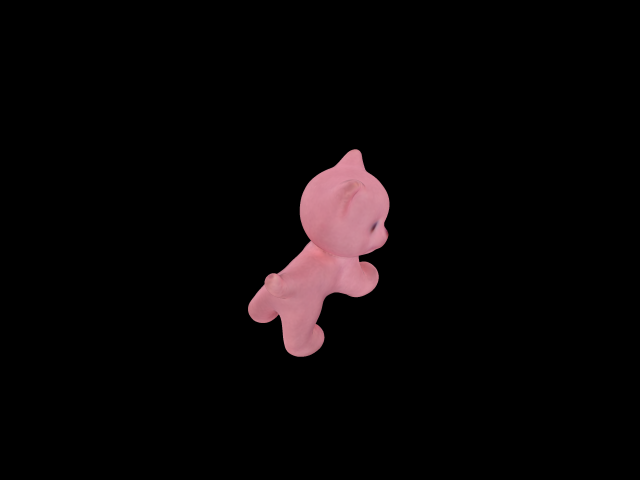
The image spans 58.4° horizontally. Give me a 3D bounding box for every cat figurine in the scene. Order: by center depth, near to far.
[{"bbox_3d":[0.004,0.001,0.400,0.067,0.118,0.128,33,61,21],"label":"cat figurine"}]
